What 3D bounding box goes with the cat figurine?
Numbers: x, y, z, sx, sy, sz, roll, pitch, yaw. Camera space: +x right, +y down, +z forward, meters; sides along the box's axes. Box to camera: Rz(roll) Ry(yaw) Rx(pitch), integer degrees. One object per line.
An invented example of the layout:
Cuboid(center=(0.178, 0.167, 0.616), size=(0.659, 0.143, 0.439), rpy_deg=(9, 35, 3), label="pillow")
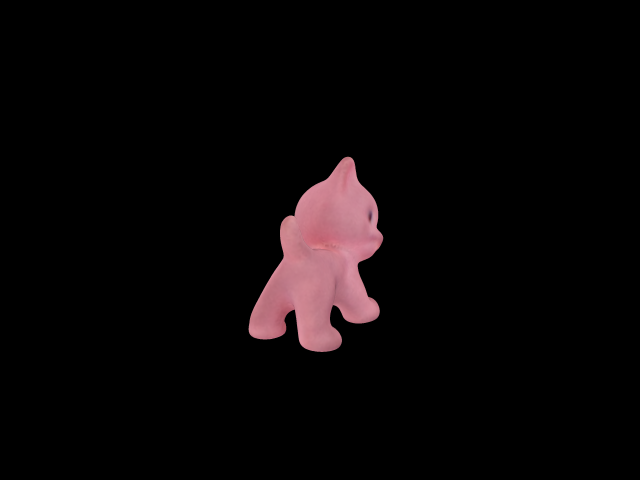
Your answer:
Cuboid(center=(0.004, 0.001, 0.400), size=(0.067, 0.118, 0.128), rpy_deg=(5, 11, 25), label="cat figurine")
